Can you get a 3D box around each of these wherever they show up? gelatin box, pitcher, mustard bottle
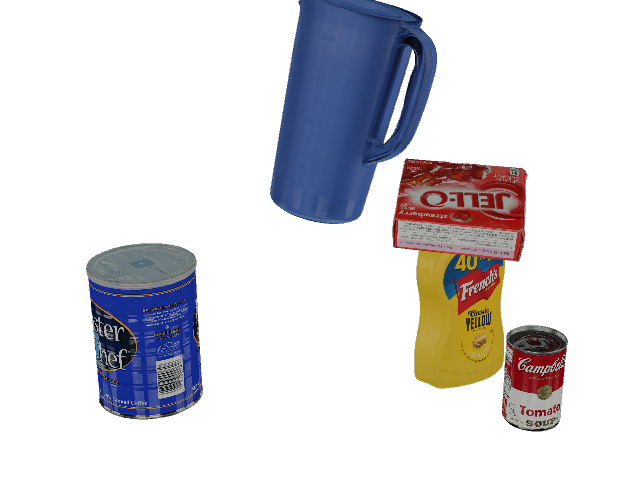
[{"bbox_3d":[0.098,-0.023,0.745,0.089,0.030,0.073,6,39,8],"label":"gelatin box"},{"bbox_3d":[0.028,-0.142,1.166,0.145,0.243,0.149,10,20,-9],"label":"pitcher"},{"bbox_3d":[0.133,0.038,1.009,0.096,0.192,0.058,-10,17,-34],"label":"mustard bottle"}]

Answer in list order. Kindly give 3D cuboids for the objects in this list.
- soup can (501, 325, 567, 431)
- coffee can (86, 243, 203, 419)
[{"bbox_3d":[0.243,0.157,1.216,0.068,0.102,0.068,0,22,0],"label":"soup can"},{"bbox_3d":[-0.167,0.085,1.026,0.103,0.140,0.103,-1,20,0],"label":"coffee can"}]
